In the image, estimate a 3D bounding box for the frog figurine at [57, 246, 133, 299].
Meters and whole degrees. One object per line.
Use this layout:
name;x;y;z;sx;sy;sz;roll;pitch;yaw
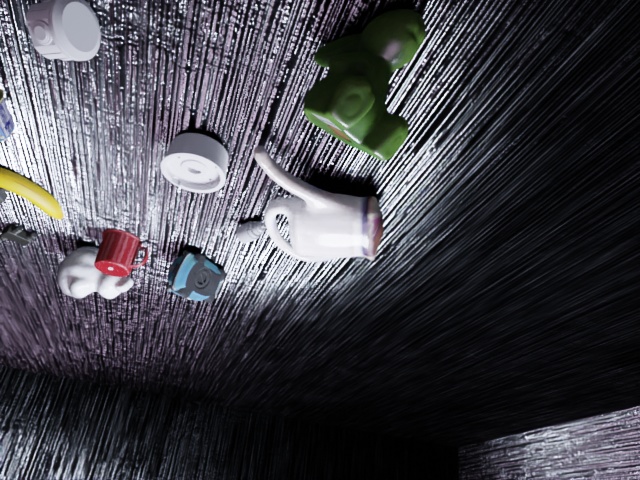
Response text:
frog figurine;-0.537;0.086;1.232;0.160;0.140;0.120;13;124;26

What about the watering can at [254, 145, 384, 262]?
watering can;0.003;-0.047;0.935;0.224;0.106;0.340;1;149;7
